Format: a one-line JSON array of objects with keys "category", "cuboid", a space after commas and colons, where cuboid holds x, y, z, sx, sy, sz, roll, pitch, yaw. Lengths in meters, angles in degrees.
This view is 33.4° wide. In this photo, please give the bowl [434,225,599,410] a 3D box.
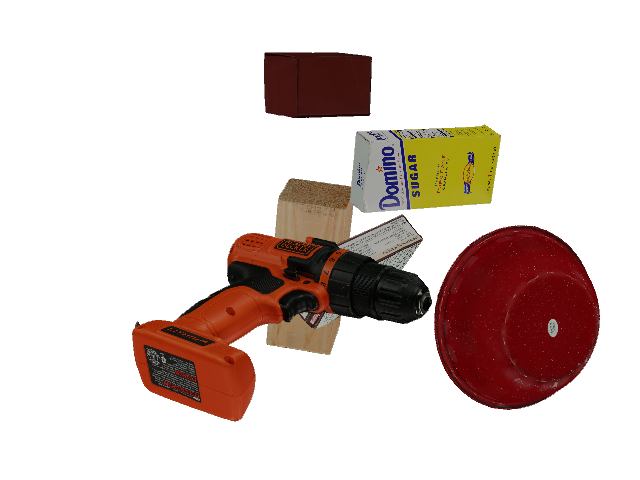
[{"category": "bowl", "cuboid": [0.179, 0.069, 0.902, 0.161, 0.162, 0.055, 0, 5, -22]}]

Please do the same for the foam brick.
[{"category": "foam brick", "cuboid": [-0.002, -0.131, 0.901, 0.078, 0.051, 0.053, -6, 15, -33]}]

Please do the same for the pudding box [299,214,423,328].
[{"category": "pudding box", "cuboid": [0.035, 0.030, 1.028, 0.113, 0.039, 0.090, -26, -24, -38]}]

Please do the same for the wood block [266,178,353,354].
[{"category": "wood block", "cuboid": [-0.014, 0.033, 1.407, 0.090, 0.206, 0.090, 8, 23, 6]}]

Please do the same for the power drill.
[{"category": "power drill", "cuboid": [-0.033, 0.060, 0.805, 0.185, 0.057, 0.187, 11, 31, 34]}]

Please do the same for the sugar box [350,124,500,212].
[{"category": "sugar box", "cuboid": [0.127, -0.087, 1.289, 0.176, 0.093, 0.048, -7, 26, -22]}]
